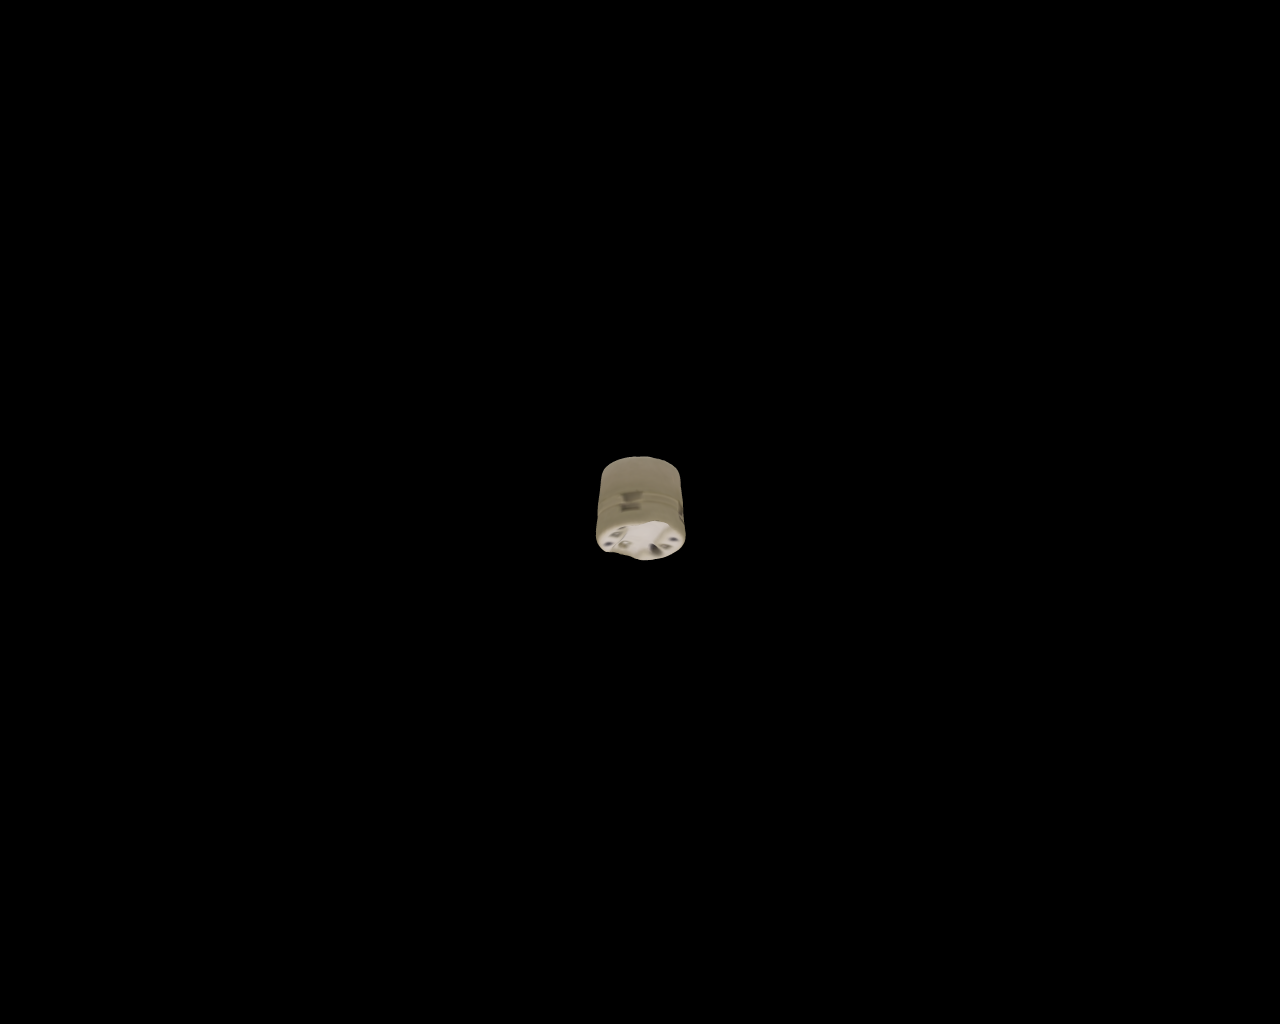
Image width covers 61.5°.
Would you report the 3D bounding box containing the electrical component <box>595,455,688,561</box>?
[{"bbox_3d":[0.001,-0.003,0.650,0.055,0.047,0.055,0,-26,0],"label":"electrical component"}]
